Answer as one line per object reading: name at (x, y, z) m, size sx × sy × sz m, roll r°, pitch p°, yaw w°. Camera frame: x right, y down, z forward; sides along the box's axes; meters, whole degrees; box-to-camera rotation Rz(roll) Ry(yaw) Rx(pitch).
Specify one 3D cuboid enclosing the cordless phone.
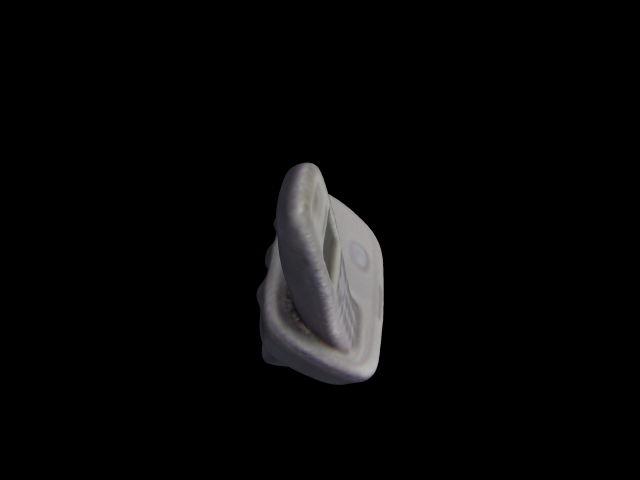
cordless phone at (0.004, 0.001, 0.400) m, size 0.094 × 0.185 × 0.147 m, roll 2°, pitch 50°, yaw 2°
